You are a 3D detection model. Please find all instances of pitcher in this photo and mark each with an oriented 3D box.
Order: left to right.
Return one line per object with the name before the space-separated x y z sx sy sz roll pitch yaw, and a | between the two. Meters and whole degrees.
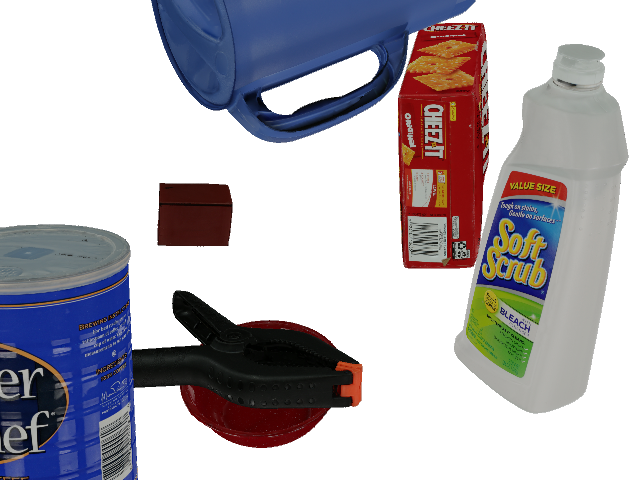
pitcher | 0.007 -0.185 0.807 0.242 0.149 0.145 -22 38 -25

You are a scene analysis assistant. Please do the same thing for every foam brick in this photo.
foam brick | -0.136 -0.028 1.148 0.078 0.051 0.053 1 27 -9

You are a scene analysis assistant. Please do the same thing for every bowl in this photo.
bowl | -0.055 0.151 1.050 0.162 0.055 0.162 -3 37 2

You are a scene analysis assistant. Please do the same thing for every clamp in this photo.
clamp | -0.064 0.082 0.787 0.210 0.036 0.164 6 20 18

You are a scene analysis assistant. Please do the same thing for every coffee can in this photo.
coffee can | -0.149 0.072 0.562 0.103 0.140 0.103 0 16 0

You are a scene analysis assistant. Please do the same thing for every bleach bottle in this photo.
bleach bottle | 0.150 -0.010 0.716 0.068 0.251 0.103 -16 35 -28

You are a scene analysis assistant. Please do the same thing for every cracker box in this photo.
cracker box | 0.118 -0.094 0.985 0.072 0.164 0.213 1 27 11
